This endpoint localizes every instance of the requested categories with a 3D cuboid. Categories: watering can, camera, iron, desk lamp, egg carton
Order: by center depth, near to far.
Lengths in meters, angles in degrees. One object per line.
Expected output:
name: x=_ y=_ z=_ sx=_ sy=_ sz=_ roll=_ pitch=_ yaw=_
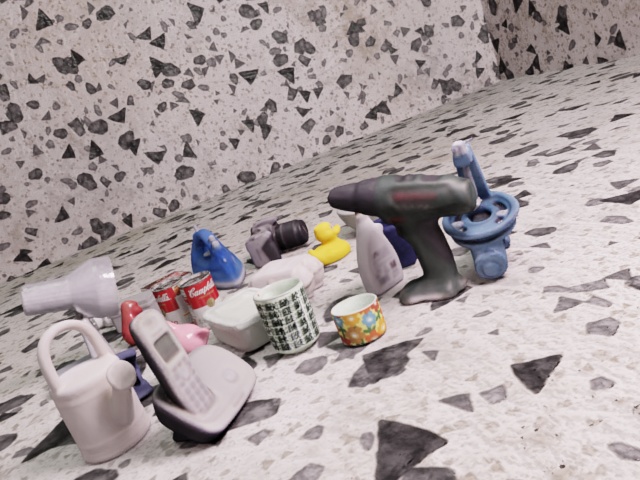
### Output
watering can: x=-0.315 y=0.200 z=0.797 sx=0.172 sy=0.194 sz=0.101 roll=-17 pitch=15 yaw=15
desk lamp: x=-0.469 y=0.158 z=1.116 sx=0.204 sy=0.214 sz=0.117 roll=-27 pitch=16 yaw=-24
egg carton: x=-0.068 y=0.081 z=1.136 sx=0.150 sy=0.069 sz=0.107 roll=-13 pitch=17 yaw=27
iron: x=-0.263 y=0.034 z=1.426 sx=0.119 sy=0.141 sz=0.257 roll=-26 pitch=16 yaw=-20
camera: x=-0.107 y=-0.010 z=1.455 sx=0.136 sy=0.101 sz=0.143 roll=-16 pitch=15 yaw=17

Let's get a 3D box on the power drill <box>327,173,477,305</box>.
power drill: x=0.141 y=-0.008 z=0.899 sx=0.229 sy=0.208 sz=0.076 roll=-13 pitch=17 yaw=26

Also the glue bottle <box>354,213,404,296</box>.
glue bottle: x=0.088 y=0.005 z=0.991 sx=0.078 sy=0.173 sz=0.037 roll=-30 pitch=17 yaw=-31

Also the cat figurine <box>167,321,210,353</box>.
cat figurine: x=-0.219 y=0.174 z=0.911 sx=0.127 sy=0.118 sz=0.067 roll=-5 pitch=21 yaw=45

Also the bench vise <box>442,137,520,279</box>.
bench vise: x=0.245 y=-0.065 z=0.937 sx=0.121 sy=0.220 sz=0.207 roll=-20 pitch=15 yaw=3

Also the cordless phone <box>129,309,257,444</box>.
cordless phone: x=-0.171 y=0.160 z=0.762 sx=0.094 sy=0.185 sz=0.148 roll=-15 pitch=16 yaw=22

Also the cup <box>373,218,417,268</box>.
cup: x=0.142 y=0.002 z=1.085 sx=0.092 sy=0.095 sz=0.117 roll=-22 pitch=15 yaw=-6

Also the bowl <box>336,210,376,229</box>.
bowl: x=0.128 y=-0.065 z=1.386 sx=0.167 sy=0.075 sz=0.167 roll=-19 pitch=15 yaw=6

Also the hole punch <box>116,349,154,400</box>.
hole punch: x=-0.346 y=0.231 z=0.930 sx=0.109 sy=0.091 sz=0.100 roll=-32 pitch=19 yaw=-37

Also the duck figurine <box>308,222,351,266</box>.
duck figurine: x=0.012 y=0.005 z=1.271 sx=0.105 sy=0.086 sz=0.077 roll=-28 pitch=16 yaw=-26

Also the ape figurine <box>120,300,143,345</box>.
ape figurine: x=-0.389 y=0.169 z=1.211 sx=0.076 sy=0.092 sz=0.077 roll=-27 pitch=16 yaw=-24
